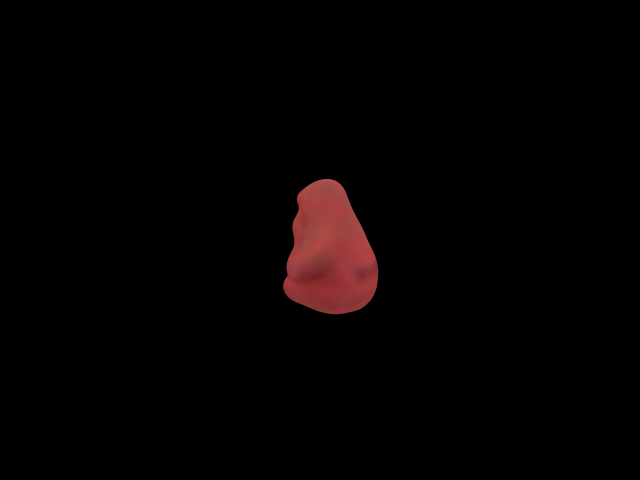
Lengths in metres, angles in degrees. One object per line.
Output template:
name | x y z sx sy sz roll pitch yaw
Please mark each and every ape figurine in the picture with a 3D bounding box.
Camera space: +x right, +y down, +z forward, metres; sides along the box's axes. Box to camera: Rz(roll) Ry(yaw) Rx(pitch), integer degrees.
ape figurine | 0.004 0.001 0.400 0.075 0.092 0.078 16 27 34
